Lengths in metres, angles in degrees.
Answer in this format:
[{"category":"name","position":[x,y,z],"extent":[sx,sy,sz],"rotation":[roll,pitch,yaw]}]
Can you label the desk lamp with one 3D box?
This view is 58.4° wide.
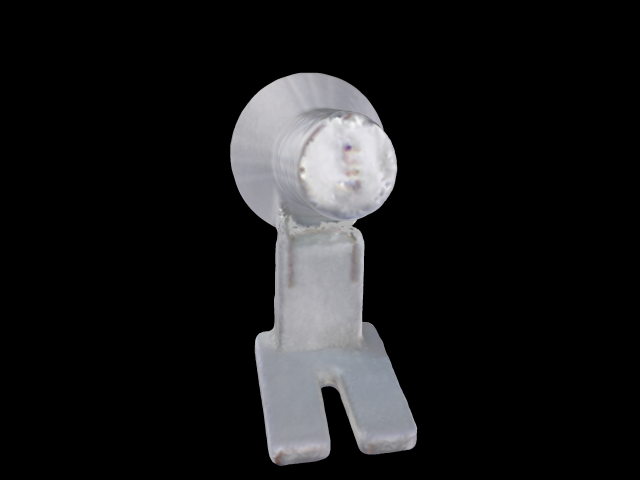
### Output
[{"category":"desk lamp","position":[0.004,0.001,0.400],"extent":[0.118,0.214,0.203],"rotation":[-5,28,-10]}]
